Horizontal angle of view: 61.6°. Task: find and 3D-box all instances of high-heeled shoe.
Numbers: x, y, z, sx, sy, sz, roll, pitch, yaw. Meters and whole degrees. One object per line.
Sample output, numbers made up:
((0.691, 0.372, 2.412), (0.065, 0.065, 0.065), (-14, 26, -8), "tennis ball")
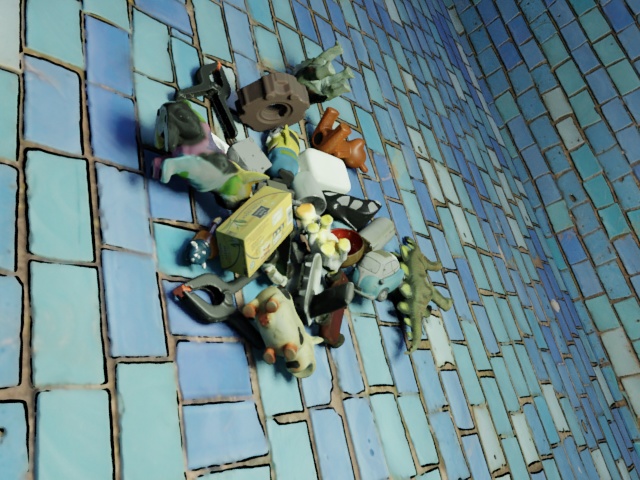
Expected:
((0.077, -0.098, 1.447), (0.145, 0.086, 0.249), (44, 27, 4), "high-heeled shoe")

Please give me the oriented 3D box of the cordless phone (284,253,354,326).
((0.006, 0.089, 1.101), (0.088, 0.184, 0.146), (30, 56, -29), "cordless phone")

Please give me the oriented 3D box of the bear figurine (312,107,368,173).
((0.076, -0.272, 1.518), (0.195, 0.132, 0.120), (12, 39, -39), "bear figurine")

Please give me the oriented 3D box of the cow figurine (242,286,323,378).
((-0.063, 0.177, 1.020), (0.194, 0.086, 0.127), (67, 23, -14), "cow figurine")

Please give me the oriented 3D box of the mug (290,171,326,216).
((-0.031, -0.108, 1.305), (0.109, 0.081, 0.107), (66, 8, -53), "mug")

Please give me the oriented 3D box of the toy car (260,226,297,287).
((-0.092, 0.011, 1.151), (0.073, 0.056, 0.202), (50, 30, -39), "toy car")

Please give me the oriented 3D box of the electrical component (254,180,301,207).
((-0.101, -0.101, 1.221), (0.102, 0.045, 0.078), (10, 37, -33), "electrical component")

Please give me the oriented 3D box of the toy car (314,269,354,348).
((0.031, 0.150, 1.214), (0.089, 0.053, 0.202), (56, 31, -31), "toy car")

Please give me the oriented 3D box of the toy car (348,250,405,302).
((0.145, 0.077, 1.322), (0.161, 0.102, 0.109), (-20, 39, -40), "toy car")

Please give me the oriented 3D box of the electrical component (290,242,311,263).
((-0.038, 0.048, 1.230), (0.063, 0.021, 0.094), (1, 64, -51), "electrical component")

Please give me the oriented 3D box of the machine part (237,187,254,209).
((-0.159, -0.061, 1.150), (0.084, 0.039, 0.139), (17, 50, -54), "machine part")

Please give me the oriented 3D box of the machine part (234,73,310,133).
((-0.112, -0.321, 1.281), (0.179, 0.179, 0.056), (8, 63, -48), "machine part")

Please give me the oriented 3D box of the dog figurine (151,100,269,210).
((-0.207, -0.158, 1.037), (0.219, 0.109, 0.191), (5, 94, -34), "dog figurine")

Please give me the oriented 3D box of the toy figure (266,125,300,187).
((-0.089, -0.198, 1.301), (0.089, 0.082, 0.180), (50, 24, -46), "toy figure")

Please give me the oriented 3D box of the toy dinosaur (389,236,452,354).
((0.254, 0.137, 1.464), (0.198, 0.105, 0.472), (30, 34, -24), "toy dinosaur")

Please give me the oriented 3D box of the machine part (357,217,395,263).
((0.139, -0.002, 1.439), (0.079, 0.079, 0.243), (57, 35, -4), "machine part")

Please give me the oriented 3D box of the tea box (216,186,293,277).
((-0.123, -0.019, 1.042), (0.170, 0.068, 0.098), (-48, 148, -44), "tea box")

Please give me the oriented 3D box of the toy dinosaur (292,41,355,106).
((-0.019, -0.415, 1.433), (0.131, 0.192, 0.405), (56, 27, -17), "toy dinosaur")

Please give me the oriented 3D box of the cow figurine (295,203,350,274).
((-0.001, -0.005, 1.223), (0.068, 0.098, 0.167), (-21, 56, -22), "cow figurine")

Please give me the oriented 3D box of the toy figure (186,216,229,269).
((-0.206, 0.004, 1.026), (0.064, 0.058, 0.154), (51, 40, -3), "toy figure")
